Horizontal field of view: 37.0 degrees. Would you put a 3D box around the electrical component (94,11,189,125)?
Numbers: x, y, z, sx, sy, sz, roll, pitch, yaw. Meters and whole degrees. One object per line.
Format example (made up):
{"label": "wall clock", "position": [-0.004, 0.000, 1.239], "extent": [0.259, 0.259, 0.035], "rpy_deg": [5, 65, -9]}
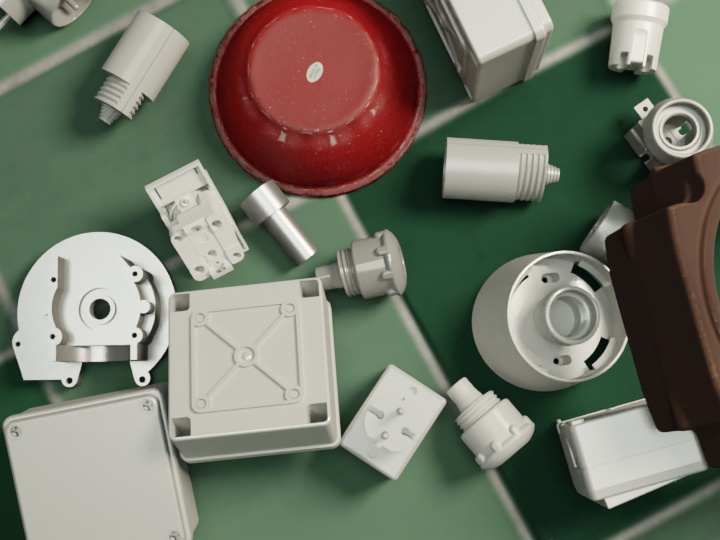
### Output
{"label": "electrical component", "position": [-0.163, -0.141, 0.777], "extent": [0.043, 0.043, 0.081], "rpy_deg": [31, 85, 4]}

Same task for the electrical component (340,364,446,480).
{"label": "electrical component", "position": [0.022, 0.103, 0.729], "extent": [0.047, 0.076, 0.065], "rpy_deg": [33, 85, 5]}

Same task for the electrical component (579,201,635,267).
{"label": "electrical component", "position": [0.208, -0.024, 0.755], "extent": [0.077, 0.043, 0.079], "rpy_deg": [34, 85, 5]}

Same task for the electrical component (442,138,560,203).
{"label": "electrical component", "position": [0.100, -0.070, 0.763], "extent": [0.081, 0.043, 0.043], "rpy_deg": [4, 84, 2]}

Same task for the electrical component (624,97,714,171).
{"label": "electrical component", "position": [0.220, -0.093, 0.756], "extent": [0.048, 0.055, 0.066], "rpy_deg": [-35, 84, -2]}

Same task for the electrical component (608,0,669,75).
{"label": "electrical component", "position": [0.199, -0.167, 0.774], "extent": [0.040, 0.040, 0.046], "rpy_deg": [8, 90, 2]}

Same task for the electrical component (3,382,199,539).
{"label": "electrical component", "position": [-0.175, 0.140, 0.734], "extent": [0.109, 0.056, 0.108], "rpy_deg": [-11, 92, 0]}

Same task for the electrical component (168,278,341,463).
{"label": "electrical component", "position": [-0.072, 0.068, 0.728], "extent": [0.109, 0.056, 0.108], "rpy_deg": [-6, 63, 2]}

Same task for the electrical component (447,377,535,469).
{"label": "electrical component", "position": [0.086, 0.103, 0.744], "extent": [0.048, 0.048, 0.062], "rpy_deg": [-40, 77, -3]}

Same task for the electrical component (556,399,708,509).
{"label": "electrical component", "position": [0.190, 0.120, 0.730], "extent": [0.096, 0.061, 0.061], "rpy_deg": [-16, 83, 0]}

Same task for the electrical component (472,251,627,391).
{"label": "electrical component", "position": [0.135, 0.035, 0.752], "extent": [0.099, 0.064, 0.099], "rpy_deg": [2, 82, -12]}

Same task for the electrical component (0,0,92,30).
{"label": "electrical component", "position": [-0.249, -0.206, 0.786], "extent": [0.077, 0.044, 0.079], "rpy_deg": [43, 86, 5]}

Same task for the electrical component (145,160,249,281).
{"label": "electrical component", "position": [-0.110, -0.030, 0.747], "extent": [0.042, 0.063, 0.081], "rpy_deg": [-28, 125, -2]}

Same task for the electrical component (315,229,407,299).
{"label": "electrical component", "position": [0.000, 0.000, 0.758], "extent": [0.062, 0.048, 0.048], "rpy_deg": [-13, 83, 7]}

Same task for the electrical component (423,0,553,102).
{"label": "electrical component", "position": [0.081, -0.185, 0.744], "extent": [0.056, 0.108, 0.108], "rpy_deg": [-25, 84, 1]}
